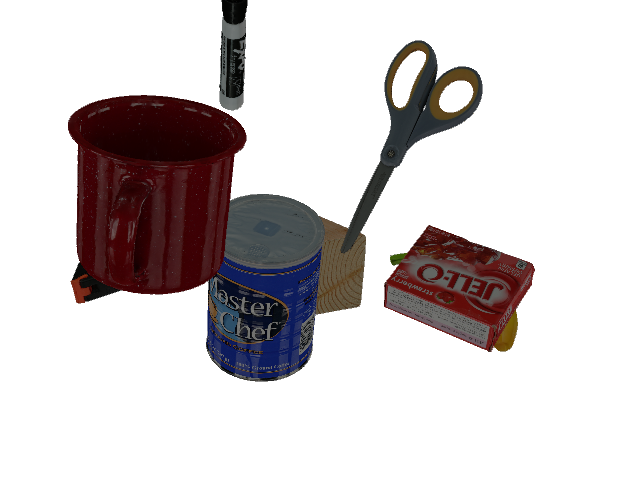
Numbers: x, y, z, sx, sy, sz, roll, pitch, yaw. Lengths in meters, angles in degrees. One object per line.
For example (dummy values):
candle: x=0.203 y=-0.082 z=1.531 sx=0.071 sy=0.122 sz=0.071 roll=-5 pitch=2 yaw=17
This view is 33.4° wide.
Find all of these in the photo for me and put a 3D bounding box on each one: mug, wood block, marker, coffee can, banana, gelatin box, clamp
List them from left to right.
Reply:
clamp: x=-0.203 y=0.017 z=1.185 sx=0.120 sy=0.039 sz=0.171 roll=-4 pitch=28 yaw=30
mug: x=-0.091 y=-0.018 z=0.567 sx=0.093 sy=0.081 sz=0.117 roll=8 pitch=28 yaw=0
marker: x=-0.064 y=-0.140 z=0.778 sx=0.020 sy=0.020 sz=0.121 roll=0 pitch=-32 yaw=-6
coffee can: x=-0.052 y=0.043 z=0.975 sx=0.103 sy=0.140 sz=0.103 roll=3 pitch=37 yaw=-3
wood block: x=-0.044 y=0.015 z=1.299 sx=0.090 sy=0.090 sz=0.206 roll=-8 pitch=19 yaw=-34
gelatin box: x=0.102 y=0.033 z=0.784 sx=0.089 sy=0.030 sz=0.073 roll=22 pitch=48 yaw=22
banana: x=0.155 y=0.052 z=1.117 sx=0.069 sy=0.037 sz=0.198 roll=-35 pitch=39 yaw=-13

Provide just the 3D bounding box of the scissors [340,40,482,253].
scissors: x=0.083 y=-0.079 z=0.934 sx=0.096 sy=0.202 sz=0.016 roll=9 pitch=-11 yaw=17
